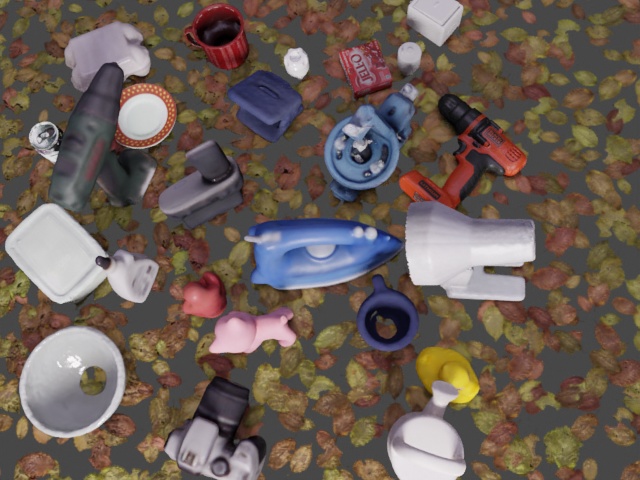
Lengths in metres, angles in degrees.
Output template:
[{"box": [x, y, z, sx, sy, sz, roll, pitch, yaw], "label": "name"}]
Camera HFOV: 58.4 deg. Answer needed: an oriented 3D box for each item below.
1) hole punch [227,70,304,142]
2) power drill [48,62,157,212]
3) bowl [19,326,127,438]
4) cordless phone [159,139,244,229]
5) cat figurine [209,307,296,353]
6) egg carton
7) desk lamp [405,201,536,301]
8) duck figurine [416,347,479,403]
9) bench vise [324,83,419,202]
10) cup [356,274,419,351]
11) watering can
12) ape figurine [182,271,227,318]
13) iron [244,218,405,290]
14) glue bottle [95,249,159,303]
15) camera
[{"box": [-0.094, -0.246, 0.999, 0.108, 0.091, 0.101, 35, 81, 12], "label": "hole punch"}, {"box": [-0.345, -0.143, 0.931, 0.075, 0.208, 0.230, 19, 78, 9], "label": "power drill"}, {"box": [-0.376, 0.224, 0.907, 0.167, 0.075, 0.167, -1, 75, 4], "label": "bowl"}, {"box": [-0.204, -0.100, 0.921, 0.147, 0.185, 0.094, -33, 75, -4], "label": "cordless phone"}, {"box": [-0.106, 0.138, 0.886, 0.128, 0.118, 0.067, -14, 75, 1], "label": "cat figurine"}, {"box": [-0.391, -0.335, 1.057, 0.150, 0.069, 0.107, -23, 75, -2], "label": "egg carton"}, {"box": [0.221, 0.017, 0.843, 0.203, 0.213, 0.118, 2, 75, 5], "label": "desk lamp"}, {"box": [0.194, 0.202, 0.863, 0.104, 0.086, 0.077, 35, 81, 12], "label": "duck figurine"}, {"box": [0.076, -0.179, 0.902, 0.121, 0.220, 0.207, 18, 77, 9], "label": "bench vise"}, {"box": [0.100, 0.116, 0.888, 0.091, 0.095, 0.118, -14, 75, 1], "label": "cup"}, {"box": [0.145, 0.284, 0.789, 0.101, 0.194, 0.173, -4, 75, 4], "label": "watering can"}, {"box": [-0.191, 0.089, 0.919, 0.078, 0.092, 0.076, -38, 76, -5], "label": "ape figurine"}, {"box": [0.008, 0.003, 0.900, 0.258, 0.141, 0.118, -6, 75, 3], "label": "iron"}, {"box": [-0.307, 0.049, 0.896, 0.037, 0.173, 0.078, 19, 78, 9], "label": "glue bottle"}, {"box": [-0.146, 0.285, 0.859, 0.143, 0.101, 0.137, 20, 78, 9], "label": "camera"}]
